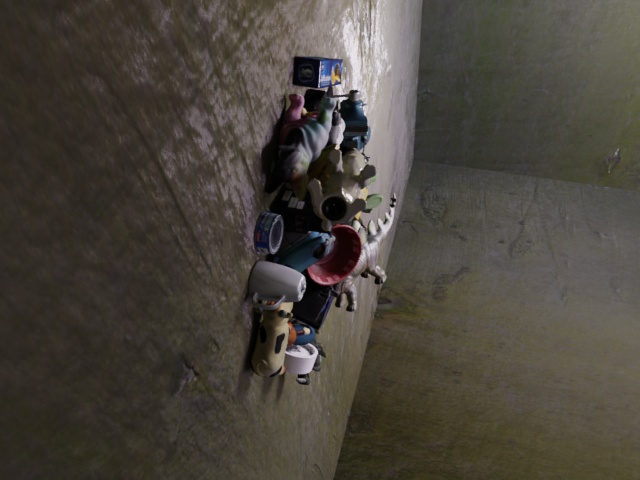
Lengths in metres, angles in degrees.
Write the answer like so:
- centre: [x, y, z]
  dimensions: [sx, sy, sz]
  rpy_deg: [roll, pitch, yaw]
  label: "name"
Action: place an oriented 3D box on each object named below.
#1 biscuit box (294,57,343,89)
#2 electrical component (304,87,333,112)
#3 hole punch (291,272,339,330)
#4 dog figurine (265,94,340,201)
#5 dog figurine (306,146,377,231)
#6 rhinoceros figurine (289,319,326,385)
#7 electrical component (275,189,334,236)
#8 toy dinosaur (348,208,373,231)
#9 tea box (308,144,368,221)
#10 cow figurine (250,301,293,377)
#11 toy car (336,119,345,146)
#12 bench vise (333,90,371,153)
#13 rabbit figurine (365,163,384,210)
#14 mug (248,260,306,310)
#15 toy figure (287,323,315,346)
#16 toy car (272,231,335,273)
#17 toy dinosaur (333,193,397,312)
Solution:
- centre: [-0.001, -0.379, 1.215]
  dimensions: [0.203, 0.059, 0.062]
  rpy_deg: [-47, 145, -65]
  label: "biscuit box"
- centre: [-0.007, -0.316, 1.261]
  dimensions: [0.074, 0.048, 0.119]
  rpy_deg: [80, 24, -57]
  label: "electrical component"
- centre: [-0.030, 0.156, 1.359]
  dimensions: [0.116, 0.142, 0.092]
  rpy_deg: [-59, 158, -19]
  label: "hole punch"
- centre: [-0.039, -0.183, 1.124]
  dimensions: [0.191, 0.109, 0.219]
  rpy_deg: [56, 50, -74]
  label: "dog figurine"
- centre: [0.047, -0.110, 1.129]
  dimensions: [0.172, 0.121, 0.190]
  rpy_deg: [-55, -179, 9]
  label: "dog figurine"
- centre: [-0.043, 0.303, 1.459]
  dimensions: [0.073, 0.112, 0.190]
  rpy_deg: [-128, -151, -71]
  label: "rhinoceros figurine"
- centre: [-0.027, -0.068, 1.176]
  dimensions: [0.115, 0.134, 0.058]
  rpy_deg: [-66, 162, -49]
  label: "electrical component"
- centre: [0.066, 0.003, 1.677]
  dimensions: [0.405, 0.131, 0.191]
  rpy_deg: [-60, 141, -35]
  label: "toy dinosaur"
- centre: [0.039, -0.131, 1.261]
  dimensions: [0.169, 0.068, 0.098]
  rpy_deg: [54, 46, -38]
  label: "tea box"
- centre: [-0.106, 0.205, 1.185]
  dimensions: [0.127, 0.086, 0.194]
  rpy_deg: [43, 59, -81]
  label: "cow figurine"
- centre: [0.021, -0.233, 1.329]
  dimensions: [0.201, 0.056, 0.073]
  rpy_deg: [128, -21, -70]
  label: "toy car"
- centre: [0.078, -0.327, 1.476]
  dimensions: [0.241, 0.129, 0.223]
  rpy_deg: [-95, 174, -52]
  label: "bench vise"
- centre: [0.101, -0.140, 1.596]
  dimensions: [0.159, 0.121, 0.170]
  rpy_deg: [19, 82, -34]
  label: "rabbit figurine"
- centre: [-0.089, 0.097, 1.112]
  dimensions: [0.109, 0.107, 0.080]
  rpy_deg: [-67, 160, -48]
  label: "mug"
- centre: [-0.075, 0.238, 1.339]
  dimensions: [0.154, 0.058, 0.064]
  rpy_deg: [11, 113, -52]
  label: "toy figure"
- centre: [-0.051, 0.020, 1.199]
  dimensions: [0.103, 0.162, 0.109]
  rpy_deg: [54, 19, 1]
  label: "toy car"
- centre: [0.120, 0.048, 1.590]
  dimensions: [0.471, 0.105, 0.198]
  rpy_deg: [-48, 126, -34]
  label: "toy dinosaur"
